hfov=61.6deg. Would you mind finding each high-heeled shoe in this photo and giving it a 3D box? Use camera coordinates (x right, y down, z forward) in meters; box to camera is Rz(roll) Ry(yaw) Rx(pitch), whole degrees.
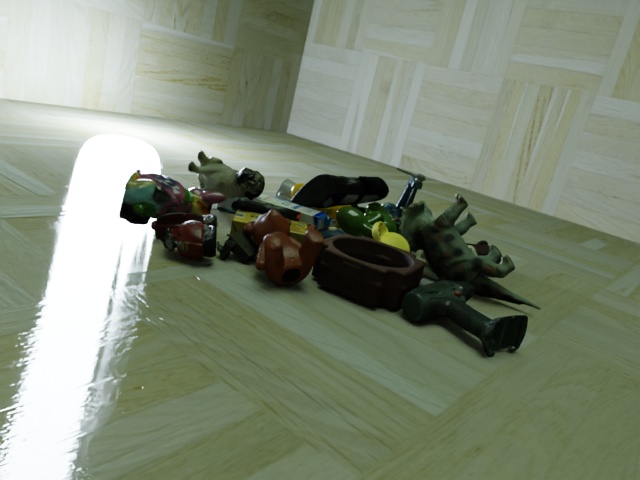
[{"bbox_3d":[0.056,-0.119,1.438,0.249,0.086,0.145,-14,-21,27],"label":"high-heeled shoe"}]

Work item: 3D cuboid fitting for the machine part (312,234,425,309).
[{"bbox_3d":[0.100,0.062,1.113,0.201,0.087,0.201,20,18,24],"label":"machine part"}]

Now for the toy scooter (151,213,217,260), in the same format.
[{"bbox_3d":[-0.276,-0.014,1.084,0.135,0.075,0.184,3,19,-13],"label":"toy scooter"}]

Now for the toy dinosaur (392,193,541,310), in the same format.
[{"bbox_3d":[0.320,0.037,1.274,0.405,0.192,0.131,60,12,27],"label":"toy dinosaur"}]

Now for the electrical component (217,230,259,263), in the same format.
[{"bbox_3d":[-0.170,0.013,1.127,0.078,0.045,0.102,44,26,-4],"label":"electrical component"}]

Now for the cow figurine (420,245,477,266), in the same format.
[{"bbox_3d":[0.355,0.046,1.410,0.167,0.068,0.098,2,33,-24],"label":"cow figurine"}]

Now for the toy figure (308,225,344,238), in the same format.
[{"bbox_3d":[-0.003,-0.002,1.299,0.155,0.064,0.057,12,-21,10],"label":"toy figure"}]

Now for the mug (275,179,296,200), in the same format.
[{"bbox_3d":[-0.077,-0.131,1.658,0.107,0.080,0.109,27,13,13],"label":"mug"}]

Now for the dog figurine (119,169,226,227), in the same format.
[{"bbox_3d":[-0.332,-0.084,1.232,0.219,0.108,0.192,12,14,-14],"label":"dog figurine"}]

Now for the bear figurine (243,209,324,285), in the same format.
[{"bbox_3d":[-0.079,-0.008,1.069,0.120,0.131,0.196,-5,44,-19],"label":"bear figurine"}]

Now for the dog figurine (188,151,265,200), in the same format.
[{"bbox_3d":[-0.226,-0.157,1.387,0.191,0.121,0.172,5,31,4],"label":"dog figurine"}]

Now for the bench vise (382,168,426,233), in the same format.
[{"bbox_3d":[0.234,-0.088,1.508,0.129,0.240,0.224,17,31,-4],"label":"bench vise"}]

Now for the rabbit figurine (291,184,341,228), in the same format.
[{"bbox_3d":[-0.007,-0.095,1.524,0.173,0.122,0.162,27,32,-21],"label":"rabbit figurine"}]

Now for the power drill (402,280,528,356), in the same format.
[{"bbox_3d":[0.287,0.134,1.029,0.232,0.085,0.208,-1,25,-38],"label":"power drill"}]

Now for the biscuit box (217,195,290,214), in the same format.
[{"bbox_3d":[-0.176,-0.094,1.478,0.203,0.059,0.063,13,16,-1],"label":"biscuit box"}]

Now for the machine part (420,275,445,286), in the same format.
[{"bbox_3d":[0.237,0.094,1.210,0.139,0.039,0.084,20,25,15],"label":"machine part"}]

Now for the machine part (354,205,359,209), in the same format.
[{"bbox_3d":[0.037,-0.109,1.681,0.079,0.079,0.244,-2,23,-44],"label":"machine part"}]

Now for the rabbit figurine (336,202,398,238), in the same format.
[{"bbox_3d":[0.112,-0.023,1.375,0.170,0.121,0.159,19,29,-41],"label":"rabbit figurine"}]

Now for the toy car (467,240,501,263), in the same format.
[{"bbox_3d":[0.427,0.036,1.543,0.202,0.053,0.089,5,37,-24],"label":"toy car"}]

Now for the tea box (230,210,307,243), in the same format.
[{"bbox_3d":[-0.116,-0.012,1.220,0.170,0.068,0.098,13,17,-4],"label":"tea box"}]
